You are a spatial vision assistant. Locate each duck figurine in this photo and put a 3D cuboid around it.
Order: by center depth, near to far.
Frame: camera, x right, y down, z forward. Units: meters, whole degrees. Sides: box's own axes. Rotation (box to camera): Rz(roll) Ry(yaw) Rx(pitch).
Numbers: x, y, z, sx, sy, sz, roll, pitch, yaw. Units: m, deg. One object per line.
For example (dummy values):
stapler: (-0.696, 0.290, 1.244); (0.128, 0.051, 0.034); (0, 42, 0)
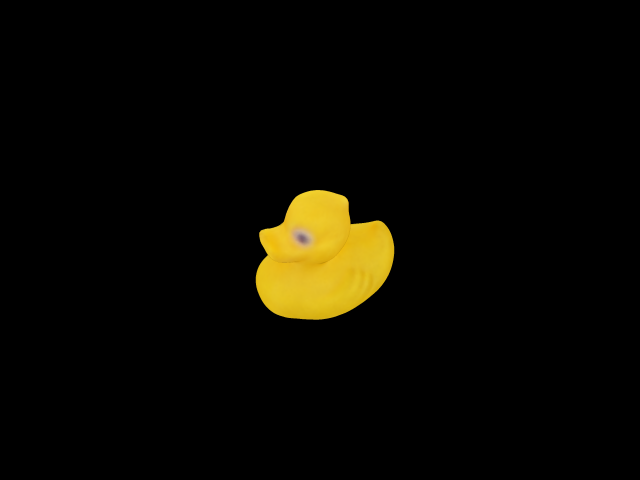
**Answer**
duck figurine: (0.004, 0.001, 0.400); (0.105, 0.086, 0.077); (-17, 51, -14)
